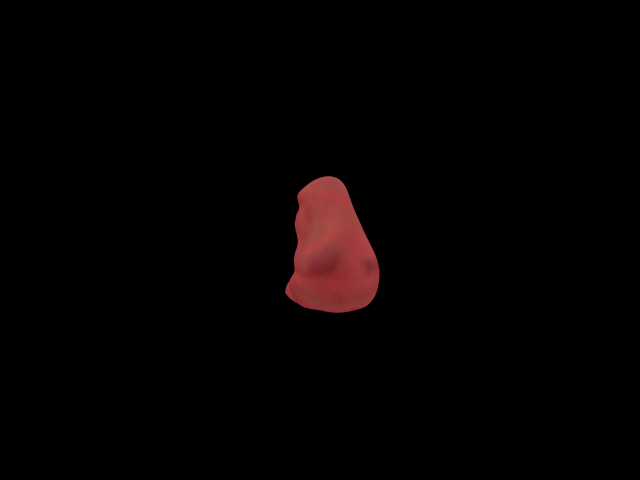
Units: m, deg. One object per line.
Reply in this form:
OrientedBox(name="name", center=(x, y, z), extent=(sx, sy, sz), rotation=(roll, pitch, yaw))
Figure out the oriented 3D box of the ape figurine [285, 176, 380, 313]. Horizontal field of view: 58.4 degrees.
OrientedBox(name="ape figurine", center=(0.004, 0.001, 0.400), extent=(0.076, 0.092, 0.078), rotation=(5, 11, 24))
